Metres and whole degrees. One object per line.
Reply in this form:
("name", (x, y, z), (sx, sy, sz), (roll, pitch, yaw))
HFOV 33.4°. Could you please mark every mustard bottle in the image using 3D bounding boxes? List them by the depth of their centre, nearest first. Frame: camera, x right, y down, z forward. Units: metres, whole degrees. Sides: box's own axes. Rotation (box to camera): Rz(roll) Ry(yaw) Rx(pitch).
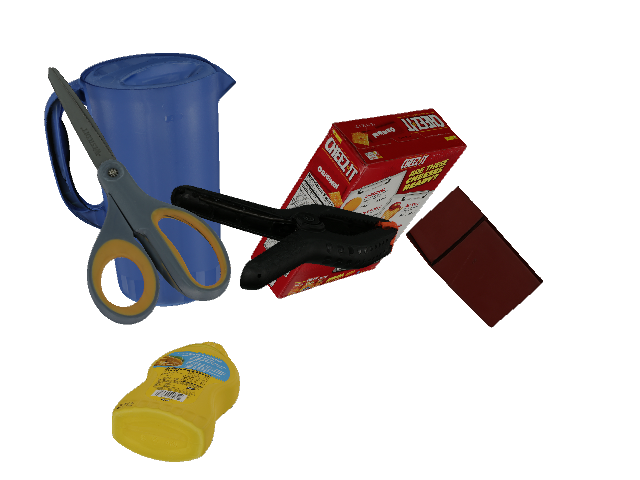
("mustard bottle", (-0.136, 0.153, 1.097), (0.096, 0.058, 0.191), (8, 22, 10))

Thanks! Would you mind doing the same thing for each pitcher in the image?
("pitcher", (-0.172, -0.060, 1.075), (0.149, 0.243, 0.144), (11, 27, 26))

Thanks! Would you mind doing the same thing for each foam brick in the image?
("foam brick", (0.109, 0.012, 0.753), (0.078, 0.051, 0.053), (44, 8, -31))

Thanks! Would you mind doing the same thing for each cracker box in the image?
("cracker box", (0.037, -0.042, 1.169), (0.163, 0.072, 0.214), (-15, -31, -43))

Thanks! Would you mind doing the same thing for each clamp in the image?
("clamp", (-0.015, 0.000, 0.957), (0.209, 0.036, 0.165), (4, 27, -26))

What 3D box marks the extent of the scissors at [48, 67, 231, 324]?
("scissors", (-0.142, -0.025, 0.682), (0.096, 0.202, 0.016), (-41, -17, -24))
